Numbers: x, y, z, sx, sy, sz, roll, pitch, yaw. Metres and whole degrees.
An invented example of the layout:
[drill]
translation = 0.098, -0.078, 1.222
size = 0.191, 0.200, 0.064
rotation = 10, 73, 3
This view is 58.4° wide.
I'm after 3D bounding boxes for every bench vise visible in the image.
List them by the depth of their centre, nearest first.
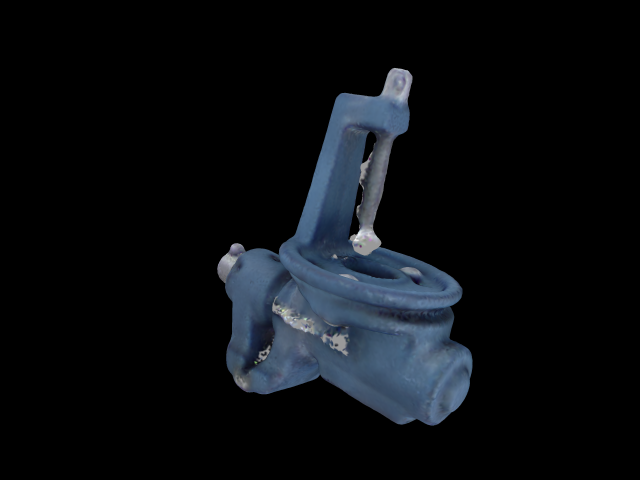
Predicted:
[bench vise]
translation = -0.001, 0.002, 0.389
size = 0.206, 0.220, 0.122
rotation = 1, 2, 22
